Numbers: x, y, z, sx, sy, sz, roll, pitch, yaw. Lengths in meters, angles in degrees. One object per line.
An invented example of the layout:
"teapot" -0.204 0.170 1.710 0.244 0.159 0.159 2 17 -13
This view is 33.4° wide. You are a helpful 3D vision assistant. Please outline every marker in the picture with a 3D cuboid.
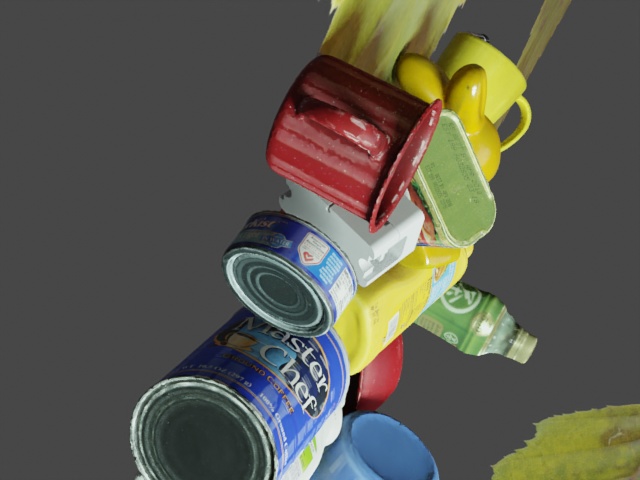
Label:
"marker" 0.171 -0.220 1.182 0.020 0.020 0.121 -65 170 16

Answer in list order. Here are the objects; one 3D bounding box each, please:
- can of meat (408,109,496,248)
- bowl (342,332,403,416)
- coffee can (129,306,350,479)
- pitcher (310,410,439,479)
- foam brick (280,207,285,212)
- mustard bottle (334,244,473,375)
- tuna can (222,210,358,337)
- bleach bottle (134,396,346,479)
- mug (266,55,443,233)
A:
"can of meat" 0.070 -0.043 0.762 0.057 0.102 0.084 -35 -161 -26
"bowl" 0.041 0.108 1.059 0.162 0.055 0.162 180 -90 -74
"coffee can" -0.050 0.110 0.722 0.103 0.103 0.140 -67 168 25
"pitcher" 0.010 0.272 1.012 0.243 0.144 0.149 -56 -153 28
"foam brick" -0.005 0.001 0.801 0.053 0.051 0.078 -59 169 -13
"mustard bottle" 0.079 0.035 0.948 0.191 0.058 0.096 -36 148 -38
"tuna can" -0.021 0.023 0.688 0.033 0.086 0.086 -54 167 -32
"bleach bottle" -0.043 0.174 0.852 0.250 0.068 0.102 -26 102 -59
"mug" 0.017 -0.064 0.655 0.093 0.081 0.117 -62 170 4
